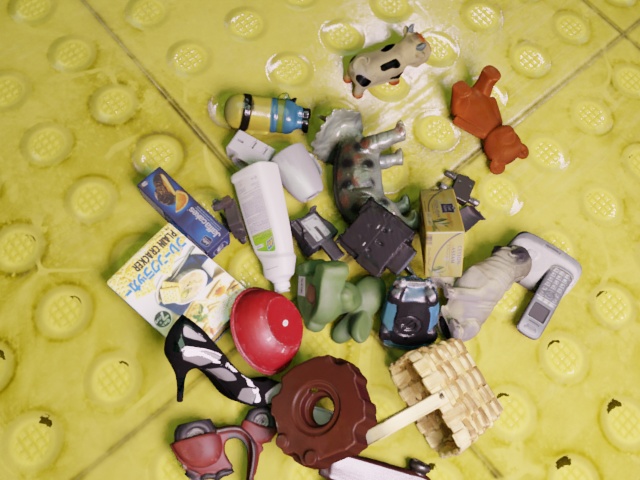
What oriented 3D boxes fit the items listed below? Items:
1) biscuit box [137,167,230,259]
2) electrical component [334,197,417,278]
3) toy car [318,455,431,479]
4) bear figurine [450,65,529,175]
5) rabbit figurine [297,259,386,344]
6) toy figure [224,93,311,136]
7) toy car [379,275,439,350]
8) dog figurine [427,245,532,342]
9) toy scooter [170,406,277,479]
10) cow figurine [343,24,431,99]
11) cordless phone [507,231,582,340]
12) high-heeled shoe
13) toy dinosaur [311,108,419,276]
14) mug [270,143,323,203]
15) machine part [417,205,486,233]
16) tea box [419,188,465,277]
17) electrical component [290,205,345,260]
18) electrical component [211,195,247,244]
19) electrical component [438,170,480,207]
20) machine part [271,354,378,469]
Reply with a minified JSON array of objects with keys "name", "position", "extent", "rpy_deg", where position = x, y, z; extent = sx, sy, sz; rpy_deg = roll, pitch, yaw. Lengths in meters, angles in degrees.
[{"name":"biscuit box","position":[-0.264,-0.050,1.051],"extent":[0.203,0.059,0.063],"rpy_deg":[42,72,9]},{"name":"electrical component","position":[0.112,0.002,0.996],"extent":[0.134,0.058,0.115],"rpy_deg":[38,101,6]},{"name":"toy car","position":[0.097,0.407,0.925],"extent":[0.202,0.053,0.089],"rpy_deg":[16,80,-3]},{"name":"bear figurine","position":[0.367,-0.250,1.151],"extent":[0.120,0.131,0.196],"rpy_deg":[-28,69,-11]},{"name":"rabbit figurine","position":[0.055,0.111,0.993],"extent":[0.170,0.121,0.159],"rpy_deg":[3,79,-29]},{"name":"toy figure","position":[-0.110,-0.266,1.128],"extent":[0.180,0.089,0.082],"rpy_deg":[5,63,-1]},{"name":"toy car","position":[0.164,0.122,1.002],"extent":[0.109,0.161,0.103],"rpy_deg":[1,31,3]},{"name":"dog figurine","position":[0.314,0.107,1.012],"extent":[0.191,0.172,0.121],"rpy_deg":[-14,31,-9]},{"name":"toy scooter","position":[-0.155,0.364,0.907],"extent":[0.184,0.075,0.135],"rpy_deg":[-7,73,-13]},{"name":"cow figurine","position":[0.154,-0.396,1.181],"extent":[0.195,0.127,0.085],"rpy_deg":[-21,77,-10]},{"name":"cordless phone","position":[0.408,0.090,1.056],"extent":[0.147,0.088,0.184],"rpy_deg":[32,75,6]},{"name":"high-heeled shoe","position":[-0.146,0.207,0.926],"extent":[0.248,0.086,0.145],"rpy_deg":[8,83,-30]},{"name":"toy dinosaur","position":[0.088,-0.108,1.082],"extent":[0.192,0.131,0.404],"rpy_deg":[-7,75,3]},{"name":"mug","position":[-0.037,-0.134,1.102],"extent":[0.109,0.081,0.107],"rpy_deg":[-22,80,-51]},{"name":"machine part","position":[0.271,-0.029,1.108],"extent":[0.139,0.039,0.084],"rpy_deg":[-26,70,-12]},{"name":"tea box","position":[0.221,-0.017,0.992],"extent":[0.068,0.098,0.170],"rpy_deg":[-2,33,6]},{"name":"electrical component","position":[-0.002,-0.003,1.059],"extent":[0.075,0.047,0.119],"rpy_deg":[-38,80,-28]},{"name":"electrical component","position":[-0.175,-0.041,1.040],"extent":[0.045,0.102,0.078],"rpy_deg":[-17,65,-3]},{"name":"electrical component","position":[0.303,-0.109,1.147],"extent":[0.094,0.021,0.063],"rpy_deg":[28,70,5]},{"name":"machine part","position":[0.003,0.274,0.868],"extent":[0.179,0.056,0.179],"rpy_deg":[-13,58,22]}]
